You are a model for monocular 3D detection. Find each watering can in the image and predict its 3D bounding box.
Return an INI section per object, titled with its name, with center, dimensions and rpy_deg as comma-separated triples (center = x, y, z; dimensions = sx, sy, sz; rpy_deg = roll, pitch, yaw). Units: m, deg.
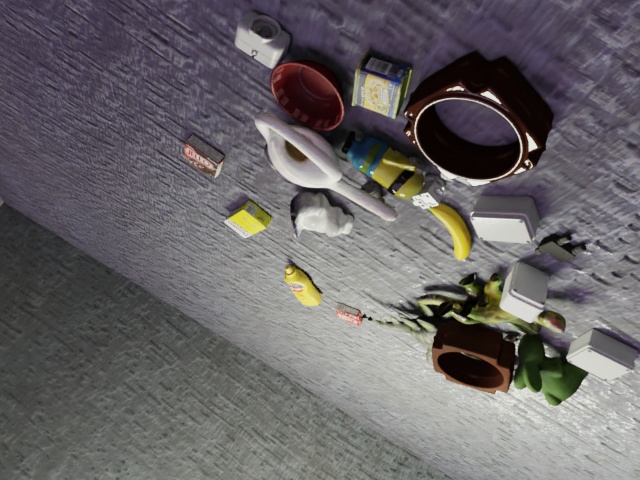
[watering can]
center = -0.002, -0.148, 1.092
dimensions = 0.346, 0.104, 0.225
rpy_deg = 38, 176, -11

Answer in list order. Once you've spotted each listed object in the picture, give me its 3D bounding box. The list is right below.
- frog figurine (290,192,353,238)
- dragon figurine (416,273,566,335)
[frog figurine]
center = 0.004, -0.067, 1.326
dimensions = 0.159, 0.126, 0.134
rpy_deg = -7, 138, -3
[dragon figurine]
center = 0.434, 0.188, 1.282
dimensions = 0.241, 0.123, 0.407
rpy_deg = 30, 165, -14
